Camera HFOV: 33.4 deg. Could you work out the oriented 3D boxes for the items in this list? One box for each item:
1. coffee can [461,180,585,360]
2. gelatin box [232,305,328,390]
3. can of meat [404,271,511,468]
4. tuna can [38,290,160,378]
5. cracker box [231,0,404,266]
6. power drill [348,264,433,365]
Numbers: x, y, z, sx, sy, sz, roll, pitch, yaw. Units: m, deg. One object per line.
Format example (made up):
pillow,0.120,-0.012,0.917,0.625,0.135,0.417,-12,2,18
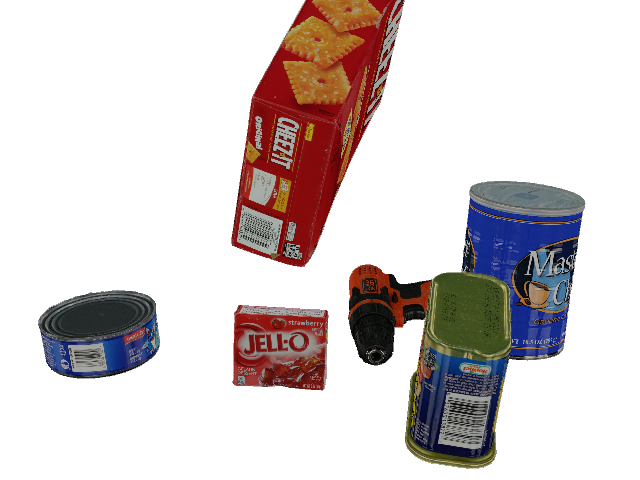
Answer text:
coffee can,0.180,0.025,0.976,0.103,0.140,0.103,4,16,-1
gelatin box,-0.038,0.102,1.014,0.089,0.073,0.030,3,13,4
can of meat,0.088,0.078,0.675,0.057,0.084,0.102,8,28,4
tuna can,-0.162,0.069,0.787,0.086,0.034,0.086,-4,20,1
cracker box,0.003,-0.109,0.850,0.072,0.213,0.164,19,-41,6
power drill,0.125,0.081,1.214,0.187,0.057,0.184,-1,28,-1
